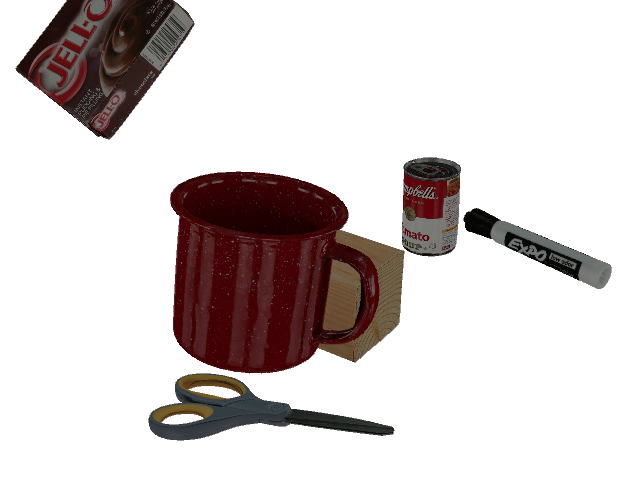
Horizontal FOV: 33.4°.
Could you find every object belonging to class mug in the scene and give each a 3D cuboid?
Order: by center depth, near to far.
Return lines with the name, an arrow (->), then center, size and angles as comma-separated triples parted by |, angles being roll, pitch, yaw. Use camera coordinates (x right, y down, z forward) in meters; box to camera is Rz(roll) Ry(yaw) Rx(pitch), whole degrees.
mug -> -0.025, 0.020, 0.564 | 0.117, 0.081, 0.093 | 14, 24, 17

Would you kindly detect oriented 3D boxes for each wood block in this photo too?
wood block -> -0.028, 0.035, 1.085 | 0.206, 0.091, 0.090 | 19, 34, 29

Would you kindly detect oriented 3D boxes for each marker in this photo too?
marker -> 0.153, 0.003, 0.769 | 0.121, 0.020, 0.020 | 27, 18, 39

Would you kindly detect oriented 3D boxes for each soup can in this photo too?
soup can -> 0.132, -0.041, 1.280 | 0.068, 0.102, 0.068 | 0, 26, 0

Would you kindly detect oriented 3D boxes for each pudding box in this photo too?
pudding box -> -0.162, -0.145, 0.801 | 0.090, 0.113, 0.039 | 36, -3, 27

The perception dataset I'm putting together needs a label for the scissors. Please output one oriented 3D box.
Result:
scissors -> -0.051, 0.140, 0.819 | 0.202, 0.016, 0.096 | 11, 28, 41
